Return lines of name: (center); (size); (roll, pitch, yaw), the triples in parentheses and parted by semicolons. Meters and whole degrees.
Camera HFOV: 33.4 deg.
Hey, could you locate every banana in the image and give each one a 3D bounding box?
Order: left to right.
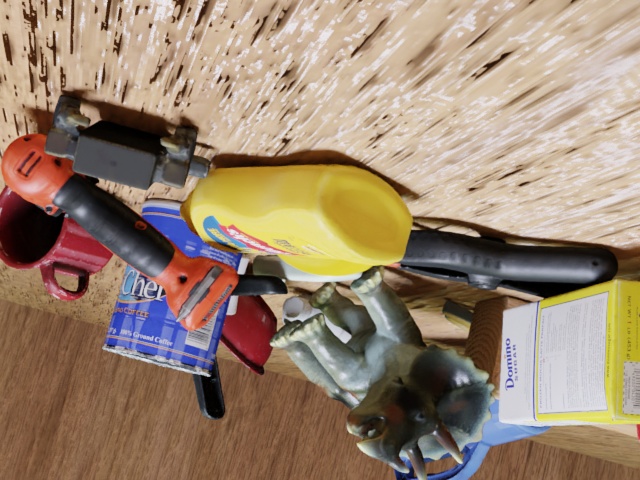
banana: (0.008, 0.007, 0.882); (0.069, 0.037, 0.198); (19, 168, -26)

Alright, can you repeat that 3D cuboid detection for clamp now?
clamp: (-0.125, 0.067, 1.074); (0.036, 0.165, 0.210); (6, -157, -46)
clamp: (0.129, 0.016, 0.776); (0.171, 0.039, 0.120); (8, 163, -4)

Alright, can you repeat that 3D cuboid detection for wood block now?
wood block: (0.252, 0.128, 1.042); (0.206, 0.091, 0.090); (16, 169, -10)

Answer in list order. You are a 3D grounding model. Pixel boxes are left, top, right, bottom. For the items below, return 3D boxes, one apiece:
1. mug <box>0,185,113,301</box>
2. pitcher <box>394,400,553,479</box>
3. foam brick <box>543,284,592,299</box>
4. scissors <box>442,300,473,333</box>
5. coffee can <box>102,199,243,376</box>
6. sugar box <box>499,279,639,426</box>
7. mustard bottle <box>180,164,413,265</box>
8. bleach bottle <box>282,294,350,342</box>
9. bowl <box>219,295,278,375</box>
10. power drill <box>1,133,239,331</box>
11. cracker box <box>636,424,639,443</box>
mug: (-0.235, -0.001, 0.973); (0.093, 0.117, 0.081); (-24, 158, 23)
pitcher: (0.178, 0.215, 1.333); (0.144, 0.149, 0.243); (-27, -179, -40)
foam brick: (0.226, 0.068, 0.876); (0.078, 0.053, 0.051); (15, 169, -10)
scissors: (0.210, 0.117, 1.127); (0.201, 0.016, 0.096); (31, 174, -10)
coffee can: (-0.131, 0.045, 0.979); (0.103, 0.140, 0.103); (14, 169, 2)
sugar box: (0.185, 0.087, 0.769); (0.048, 0.093, 0.176); (7, 169, -11)
mustard bottle: (-0.035, -0.019, 0.752); (0.192, 0.058, 0.096); (4, 164, 46)
bleach bottle: (0.015, 0.119, 1.377); (0.103, 0.068, 0.250); (3, 163, 29)
bowl: (-0.098, 0.075, 1.205); (0.162, 0.055, 0.162); (49, -179, -2)
power drill: (-0.151, -0.006, 0.823); (0.187, 0.057, 0.184); (36, 178, 0)
cracker box: (0.364, 0.133, 0.847); (0.214, 0.072, 0.164); (-6, 163, 19)
